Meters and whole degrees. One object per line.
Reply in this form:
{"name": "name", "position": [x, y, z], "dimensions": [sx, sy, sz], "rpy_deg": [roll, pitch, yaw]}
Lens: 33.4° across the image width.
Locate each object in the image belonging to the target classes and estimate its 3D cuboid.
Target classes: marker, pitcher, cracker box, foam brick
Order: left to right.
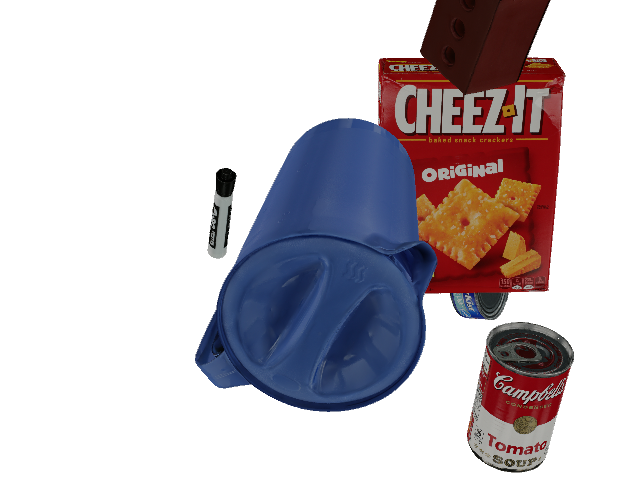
{"name": "marker", "position": [-0.094, -0.026, 1.020], "dimensions": [0.020, 0.020, 0.121], "rpy_deg": [0, -38, -11]}
{"name": "pitcher", "position": [0.002, 0.007, 0.774], "dimensions": [0.149, 0.145, 0.242], "rpy_deg": [10, 28, 2]}
{"name": "cracker box", "position": [0.134, -0.057, 0.989], "dimensions": [0.164, 0.214, 0.072], "rpy_deg": [0, 22, 1]}
{"name": "foam brick", "position": [0.108, -0.144, 0.702], "dimensions": [0.051, 0.078, 0.053], "rpy_deg": [-20, 54, -31]}

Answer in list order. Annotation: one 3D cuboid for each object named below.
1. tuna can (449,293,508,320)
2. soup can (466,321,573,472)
{"name": "tuna can", "position": [0.172, 0.043, 1.157], "dimensions": [0.034, 0.086, 0.086], "rpy_deg": [1, 1, 34]}
{"name": "soup can", "position": [0.158, 0.126, 0.854], "dimensions": [0.068, 0.102, 0.068], "rpy_deg": [5, 31, -3]}
